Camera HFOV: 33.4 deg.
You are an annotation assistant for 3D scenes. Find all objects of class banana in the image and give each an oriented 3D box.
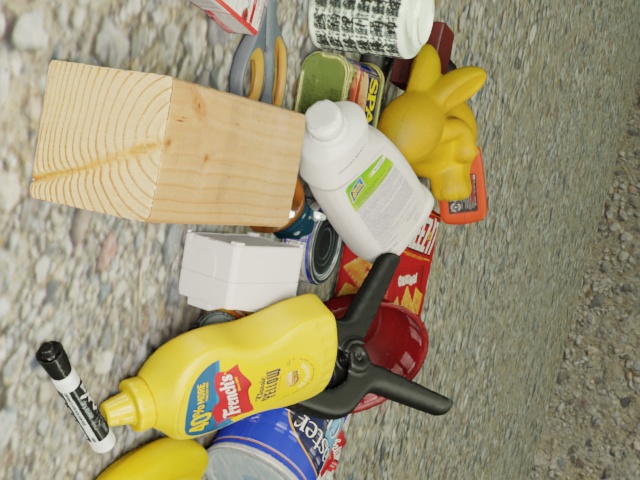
[{"bbox_3d":[-0.134,0.192,0.847,0.197,0.037,0.069,8,93,-68],"label":"banana"}]

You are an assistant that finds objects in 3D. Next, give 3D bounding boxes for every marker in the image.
[{"bbox_3d":[-0.169,0.110,0.742,0.121,0.020,0.020,76,33,-47],"label":"marker"}]

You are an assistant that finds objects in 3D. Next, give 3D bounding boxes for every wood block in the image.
[{"bbox_3d":[-0.095,-0.061,0.740,0.205,0.091,0.090,-1,102,-68],"label":"wood block"}]

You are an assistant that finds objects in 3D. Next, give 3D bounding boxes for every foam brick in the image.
[{"bbox_3d":[0.119,-0.213,1.245,0.051,0.053,0.078,8,94,-68],"label":"foam brick"}]

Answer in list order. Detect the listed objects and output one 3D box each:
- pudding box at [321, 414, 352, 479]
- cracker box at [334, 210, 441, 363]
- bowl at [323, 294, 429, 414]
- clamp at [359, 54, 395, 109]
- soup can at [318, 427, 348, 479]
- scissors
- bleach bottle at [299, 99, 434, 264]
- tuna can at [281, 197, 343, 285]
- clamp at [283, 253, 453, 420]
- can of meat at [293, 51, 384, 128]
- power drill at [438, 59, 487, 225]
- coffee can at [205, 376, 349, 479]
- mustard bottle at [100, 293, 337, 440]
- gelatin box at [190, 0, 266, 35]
[{"bbox_3d":[-0.005,0.227,1.183,0.090,0.039,0.113,47,56,-64],"label":"pudding box"},{"bbox_3d":[0.076,0.058,1.250,0.164,0.072,0.214,17,84,-69],"label":"cracker box"},{"bbox_3d":[0.029,0.109,1.113,0.055,0.162,0.162,-113,-169,-48],"label":"bowl"},{"bbox_3d":[0.049,-0.148,1.121,0.120,0.039,0.171,3,105,-76],"label":"clamp"},{"bbox_3d":[-0.027,0.221,1.071,0.102,0.069,0.068,-49,145,-37],"label":"soup can"},{"bbox_3d":[-0.052,-0.192,0.880,0.096,0.016,0.202,-51,146,-49],"label":"scissors"},{"bbox_3d":[0.038,-0.063,0.983,0.102,0.068,0.250,-55,155,-10],"label":"bleach bottle"},{"bbox_3d":[-0.007,0.001,1.067,0.086,0.034,0.086,12,90,-68],"label":"tuna can"},{"bbox_3d":[0.033,0.116,0.979,0.209,0.036,0.164,-24,88,-40],"label":"clamp"},{"bbox_3d":[0.016,-0.127,1.028,0.083,0.058,0.102,1,100,-65],"label":"can of meat"},{"bbox_3d":[0.164,-0.117,1.319,0.187,0.057,0.184,-87,167,-62],"label":"power drill"},{"bbox_3d":[-0.034,0.172,0.996,0.103,0.103,0.140,80,30,-43],"label":"coffee can"},{"bbox_3d":[-0.080,0.107,0.833,0.191,0.058,0.096,-15,136,-30],"label":"mustard bottle"},{"bbox_3d":[-0.069,-0.206,0.814,0.089,0.030,0.073,25,76,-68],"label":"gelatin box"}]
